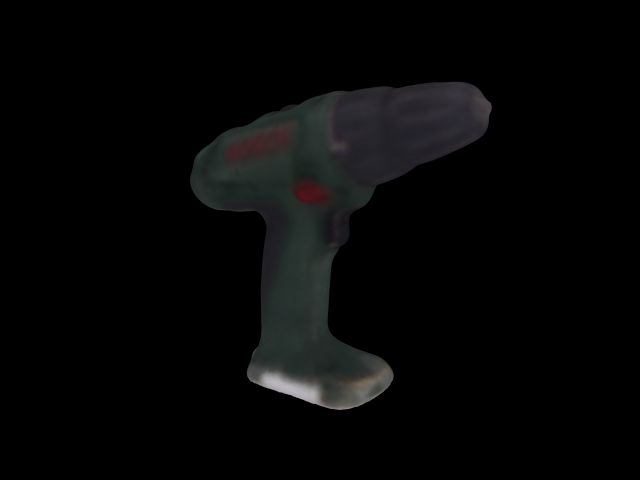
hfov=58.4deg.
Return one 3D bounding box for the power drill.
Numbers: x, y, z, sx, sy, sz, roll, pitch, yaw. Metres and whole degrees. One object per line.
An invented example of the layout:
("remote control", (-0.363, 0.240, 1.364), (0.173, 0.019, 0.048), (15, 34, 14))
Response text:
("power drill", (0.004, 0.001, 0.400), (0.228, 0.208, 0.076), (8, 14, 35))
